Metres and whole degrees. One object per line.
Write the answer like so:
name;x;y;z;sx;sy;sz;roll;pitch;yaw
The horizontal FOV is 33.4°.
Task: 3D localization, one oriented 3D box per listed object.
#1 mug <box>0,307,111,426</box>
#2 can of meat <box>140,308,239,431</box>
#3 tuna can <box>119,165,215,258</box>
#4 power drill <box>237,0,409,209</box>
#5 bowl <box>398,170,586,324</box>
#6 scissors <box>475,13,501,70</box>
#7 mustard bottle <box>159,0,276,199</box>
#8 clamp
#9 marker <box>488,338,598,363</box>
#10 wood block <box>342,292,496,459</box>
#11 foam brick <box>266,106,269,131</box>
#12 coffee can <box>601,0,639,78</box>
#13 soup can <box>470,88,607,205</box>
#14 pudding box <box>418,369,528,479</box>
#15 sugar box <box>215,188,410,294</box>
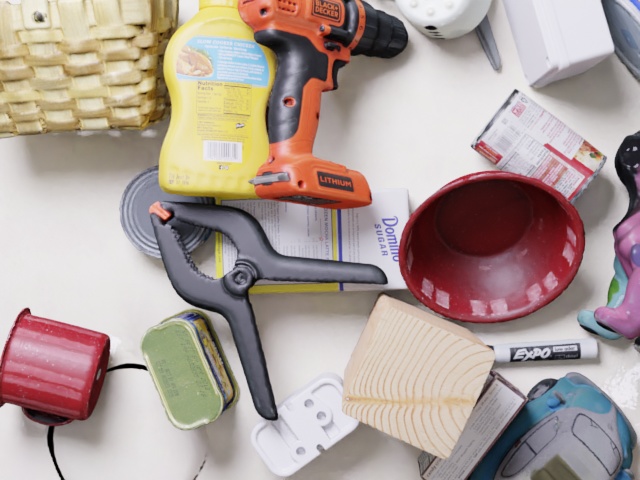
mug;-0.241;0.125;0.968;0.081;0.093;0.117;14;121;-2
can of meat;-0.117;0.116;0.958;0.057;0.084;0.102;-23;89;2
tuna can;-0.139;-0.026;0.984;0.086;0.034;0.086;0;90;2
power drill;0.007;-0.123;0.918;0.184;0.057;0.187;5;82;-41
bowl;0.147;-0.004;0.939;0.162;0.055;0.162;0;126;0
scissors;0.144;-0.265;0.978;0.096;0.016;0.202;-35;88;8
mustard bottle;-0.086;-0.133;0.914;0.096;0.058;0.191;2;88;-15
clamp;-0.069;0.045;0.930;0.210;0.036;0.164;32;87;2
marker;0.191;0.102;0.976;0.121;0.020;0.020;-3;90;3
wood block;0.075;0.105;0.888;0.091;0.206;0.090;24;91;1
foam brick;-0.073;-0.091;0.972;0.051;0.053;0.078;33;90;2
coffee can;0.325;-0.215;0.928;0.140;0.103;0.103;-36;89;2
soup can;0.194;-0.079;0.952;0.102;0.068;0.068;38;91;2
pudding box;0.133;0.169;0.943;0.039;0.090;0.113;35;91;3
sugar box;-0.006;0.001;0.973;0.176;0.048;0.093;-1;90;-1
